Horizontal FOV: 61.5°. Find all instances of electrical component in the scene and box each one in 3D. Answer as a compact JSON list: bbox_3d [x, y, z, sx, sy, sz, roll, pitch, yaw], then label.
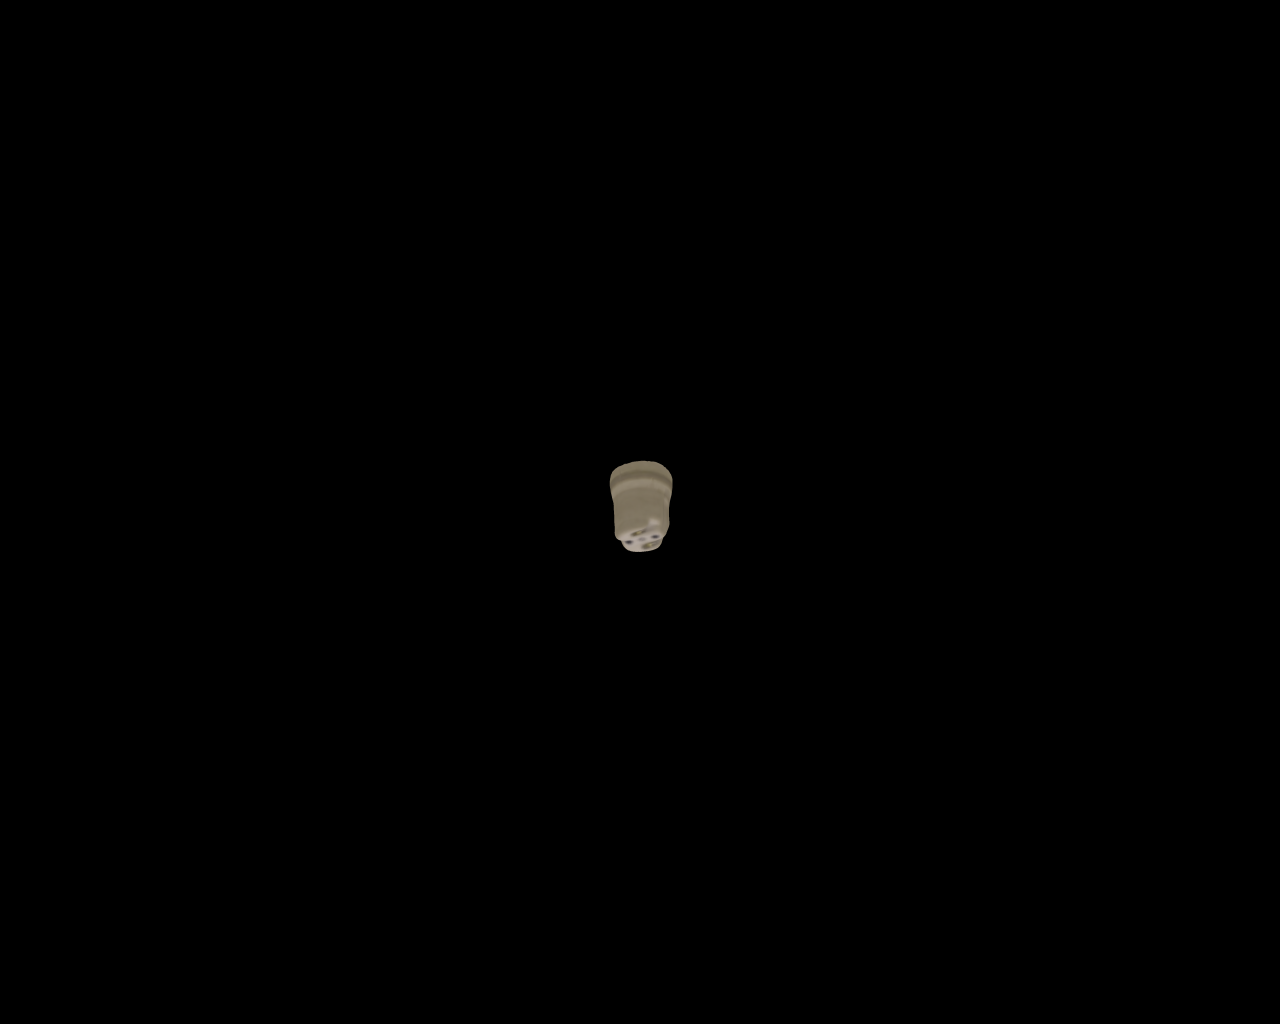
[{"bbox_3d":[0.001,-0.003,0.650,0.040,0.046,0.040,0,-29,0],"label":"electrical component"}]
